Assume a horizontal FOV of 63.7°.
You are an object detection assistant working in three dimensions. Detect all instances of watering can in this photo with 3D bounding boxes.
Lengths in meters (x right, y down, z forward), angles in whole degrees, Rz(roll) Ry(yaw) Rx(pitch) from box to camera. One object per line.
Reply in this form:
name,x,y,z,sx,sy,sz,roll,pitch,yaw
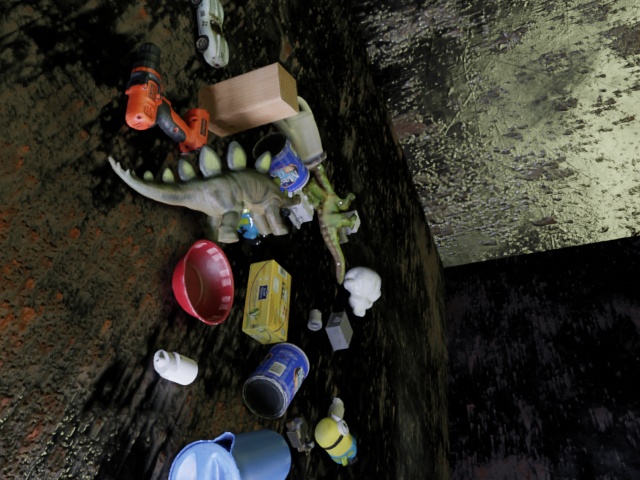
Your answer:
watering can,-0.071,-0.308,1.518,0.353,0.103,0.222,-53,128,-64

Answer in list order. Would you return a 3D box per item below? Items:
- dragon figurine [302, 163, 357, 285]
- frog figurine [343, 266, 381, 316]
dragon figurine,0.005,-0.083,1.640,0.240,0.121,0.420,31,46,-39
frog figurine,0.141,0.175,1.778,0.136,0.120,0.163,32,49,-16
